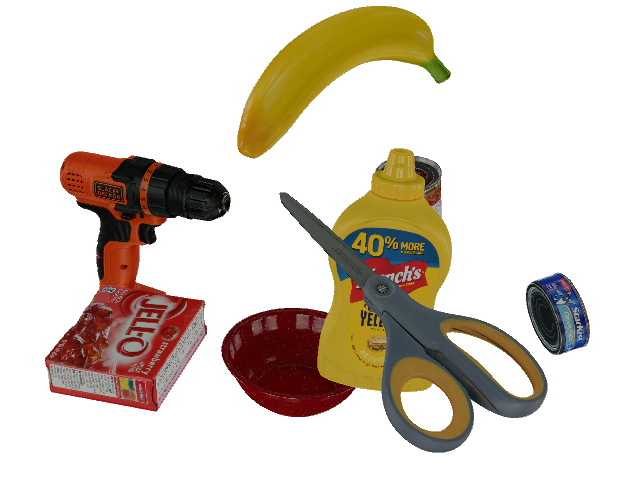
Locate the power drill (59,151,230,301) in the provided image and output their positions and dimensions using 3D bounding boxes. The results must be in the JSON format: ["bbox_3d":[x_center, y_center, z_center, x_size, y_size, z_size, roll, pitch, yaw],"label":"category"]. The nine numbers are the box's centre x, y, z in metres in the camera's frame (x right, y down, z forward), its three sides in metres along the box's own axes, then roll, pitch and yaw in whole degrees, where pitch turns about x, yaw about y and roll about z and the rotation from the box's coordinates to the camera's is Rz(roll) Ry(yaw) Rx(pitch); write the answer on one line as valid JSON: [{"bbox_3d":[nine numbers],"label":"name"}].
[{"bbox_3d":[-0.172,0.006,1.079,0.185,0.188,0.057,13,29,22],"label":"power drill"}]

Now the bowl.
[{"bbox_3d":[-0.025,0.138,1.135,0.162,0.055,0.162,3,30,-2],"label":"bowl"}]

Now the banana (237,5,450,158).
[{"bbox_3d":[0.015,-0.117,0.716,0.197,0.069,0.037,-26,4,-35],"label":"banana"}]

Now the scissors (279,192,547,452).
[{"bbox_3d":[0.029,0.045,0.593,0.202,0.016,0.096,31,53,22],"label":"scissors"}]

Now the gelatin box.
[{"bbox_3d":[-0.122,0.066,0.683,0.073,0.030,0.089,8,33,14],"label":"gelatin box"}]

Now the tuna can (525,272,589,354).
[{"bbox_3d":[0.258,0.081,1.166,0.033,0.086,0.086,-17,3,-10],"label":"tuna can"}]

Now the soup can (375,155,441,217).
[{"bbox_3d":[0.092,-0.028,1.112,0.068,0.102,0.068,-3,35,2],"label":"soup can"}]

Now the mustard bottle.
[{"bbox_3d":[0.053,0.022,0.839,0.096,0.192,0.058,7,19,5],"label":"mustard bottle"}]
